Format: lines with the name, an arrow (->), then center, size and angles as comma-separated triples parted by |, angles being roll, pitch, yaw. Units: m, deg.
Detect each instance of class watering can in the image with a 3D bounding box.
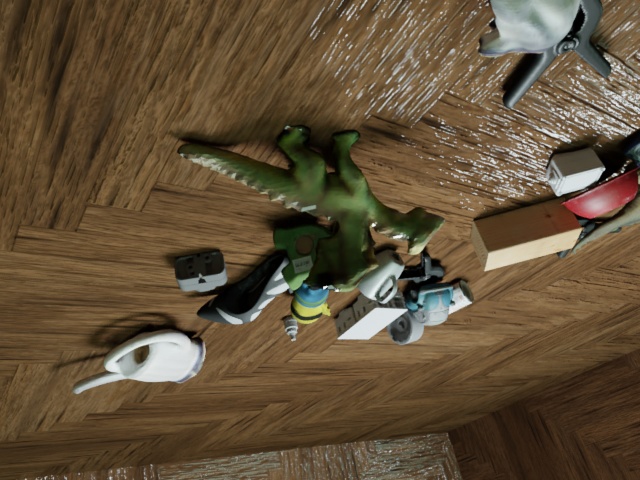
watering can -> -0.432, 0.305, 1.269 | 0.343, 0.106, 0.222 | -34, 144, 27

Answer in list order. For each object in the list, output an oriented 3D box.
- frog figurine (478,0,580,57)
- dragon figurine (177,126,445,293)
frog figurine -> 0.237, -0.299, 0.584 | 0.139, 0.124, 0.155 | -40, 145, -22
dragon figurine -> 0.002, -0.039, 0.780 | 0.411, 0.247, 0.119 | -3, 151, -22
